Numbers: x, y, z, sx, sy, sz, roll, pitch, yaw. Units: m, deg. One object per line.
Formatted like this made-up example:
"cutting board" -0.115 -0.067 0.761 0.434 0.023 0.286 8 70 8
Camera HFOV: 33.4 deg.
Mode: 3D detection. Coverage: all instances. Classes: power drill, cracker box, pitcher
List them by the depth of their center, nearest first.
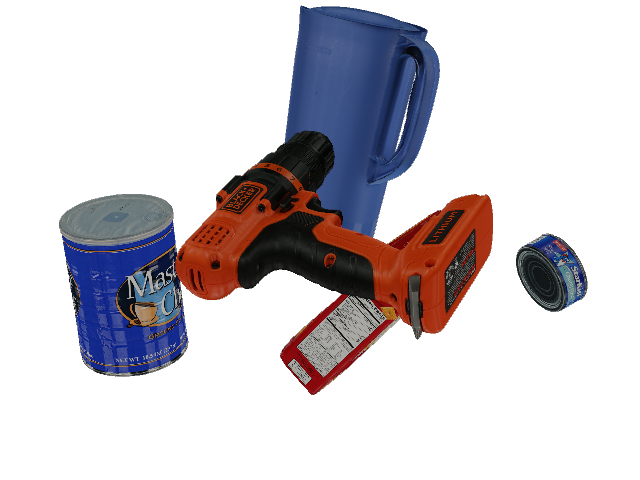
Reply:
"power drill" 0.019 -0.011 0.735 0.188 0.057 0.184 11 41 26
"pitcher" 0.032 -0.116 1.113 0.145 0.243 0.149 9 16 -3
"cracker box" 0.066 0.070 1.263 0.214 0.072 0.164 -47 -7 31

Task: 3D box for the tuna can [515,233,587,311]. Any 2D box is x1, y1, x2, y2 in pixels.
"tuna can" 0.262 0.038 1.216 0.033 0.086 0.086 -27 10 -20

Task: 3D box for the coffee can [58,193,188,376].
"coffee can" -0.181 0.040 0.993 0.103 0.140 0.103 -3 25 1
